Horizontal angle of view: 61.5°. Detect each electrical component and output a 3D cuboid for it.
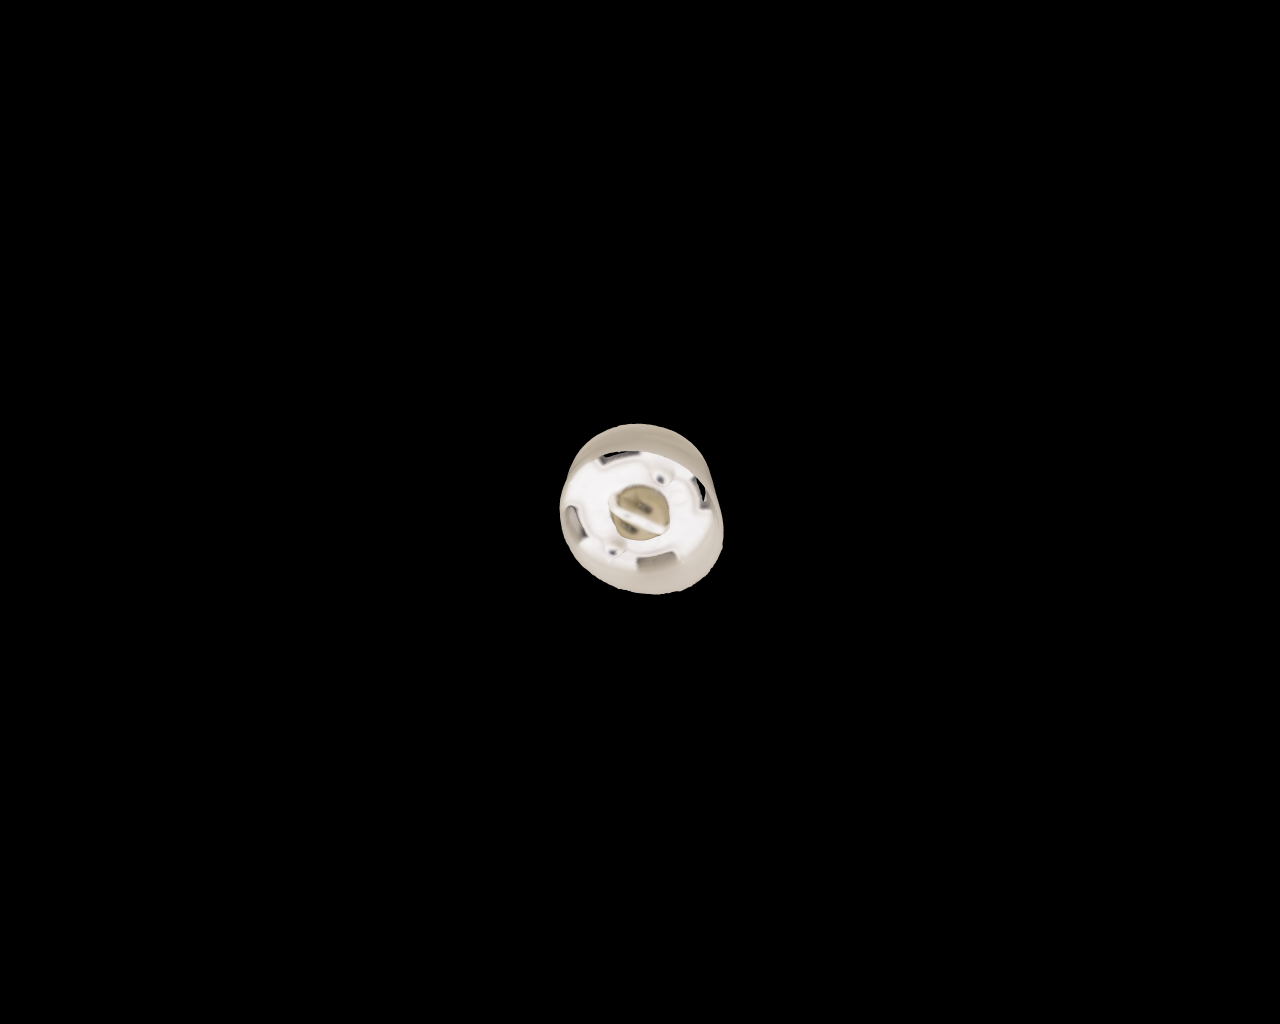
[{"bbox_3d":[0.001,-0.003,0.650,0.099,0.099,0.064,0,34,0],"label":"electrical component"}]
